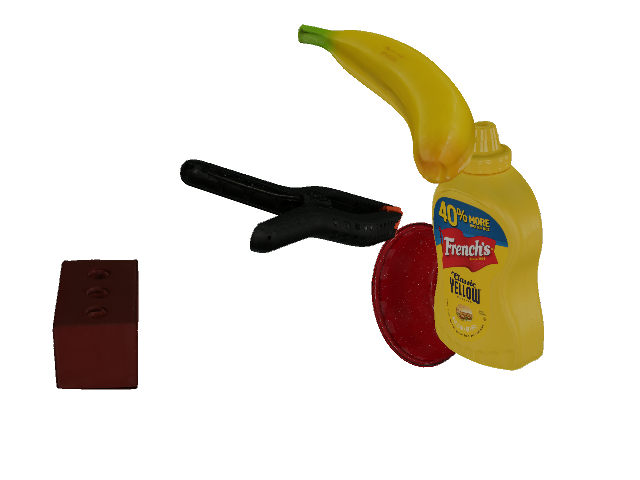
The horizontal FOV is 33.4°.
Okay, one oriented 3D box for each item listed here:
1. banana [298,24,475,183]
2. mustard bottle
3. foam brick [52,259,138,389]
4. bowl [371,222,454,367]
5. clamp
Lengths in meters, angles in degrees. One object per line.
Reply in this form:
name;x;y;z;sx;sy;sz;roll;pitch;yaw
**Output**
banana;0.051;-0.085;0.646;0.069;0.037;0.198;-12;35;-19
mustard bottle;0.129;0.001;0.834;0.058;0.192;0.096;-20;28;-32
foam brick;-0.146;0.054;0.701;0.053;0.051;0.078;0;31;-10
bowl;0.132;0.058;1.167;0.161;0.162;0.055;0;-5;-41
clamp;-0.009;-0.021;0.968;0.209;0.036;0.165;8;22;-27
